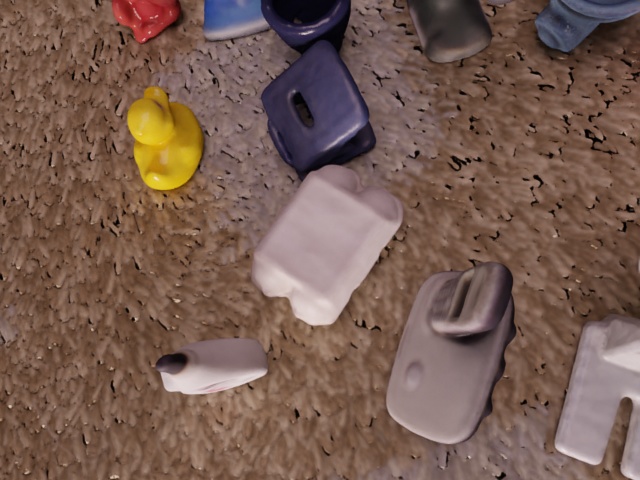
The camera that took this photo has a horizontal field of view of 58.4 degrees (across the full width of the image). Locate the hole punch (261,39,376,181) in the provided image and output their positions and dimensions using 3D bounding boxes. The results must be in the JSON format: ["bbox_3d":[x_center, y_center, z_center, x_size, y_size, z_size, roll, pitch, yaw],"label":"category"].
[{"bbox_3d":[-0.005,-0.126,0.578,0.101,0.091,0.108,-27,74,2],"label":"hole punch"}]

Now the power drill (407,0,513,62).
[{"bbox_3d":[0.125,-0.261,0.528,0.075,0.208,0.229,-18,74,5],"label":"power drill"}]

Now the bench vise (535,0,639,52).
[{"bbox_3d":[0.285,-0.295,0.504,0.121,0.220,0.207,31,83,15],"label":"bench vise"}]

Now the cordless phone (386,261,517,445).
[{"bbox_3d":[0.107,0.089,0.458,0.094,0.185,0.148,15,79,13],"label":"cordless phone"}]

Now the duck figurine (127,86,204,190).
[{"bbox_3d":[-0.172,-0.111,0.605,0.077,0.086,0.104,1,77,10],"label":"duck figurine"}]

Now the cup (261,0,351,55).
[{"bbox_3d":[-0.014,-0.243,0.606,0.091,0.095,0.117,-30,73,2],"label":"cup"}]

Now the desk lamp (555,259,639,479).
[{"bbox_3d":[0.271,0.084,0.417,0.117,0.214,0.203,17,80,13],"label":"desk lamp"}]

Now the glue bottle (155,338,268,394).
[{"bbox_3d":[-0.101,0.109,0.494,0.078,0.173,0.037,-23,74,4],"label":"glue bottle"}]

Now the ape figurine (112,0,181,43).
[{"bbox_3d":[-0.201,-0.280,0.648,0.077,0.092,0.076,11,78,12],"label":"ape figurine"}]

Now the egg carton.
[{"bbox_3d":[0.005,0.002,0.557,0.107,0.069,0.150,32,84,15],"label":"egg carton"}]

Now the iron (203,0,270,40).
[{"bbox_3d":[-0.041,-0.328,0.607,0.258,0.141,0.118,-38,73,-1],"label":"iron"}]
